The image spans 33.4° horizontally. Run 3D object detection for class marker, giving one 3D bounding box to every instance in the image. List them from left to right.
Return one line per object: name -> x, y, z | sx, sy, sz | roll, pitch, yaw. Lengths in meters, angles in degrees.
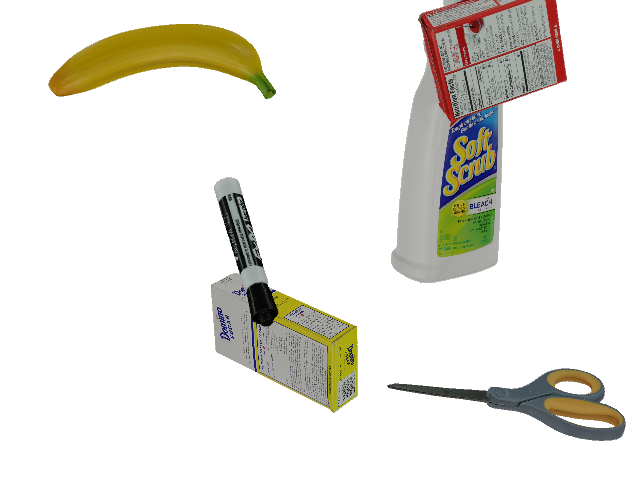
marker -> -0.052, 0.007, 0.742 | 0.020, 0.121, 0.020 | -13, -34, -9

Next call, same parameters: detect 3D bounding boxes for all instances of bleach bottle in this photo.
bleach bottle -> 0.117, -0.093, 0.966 | 0.102, 0.251, 0.068 | -12, 23, -27

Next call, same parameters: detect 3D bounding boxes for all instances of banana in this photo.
banana -> -0.139, -0.160, 0.943 | 0.197, 0.069, 0.037 | -1, -33, -4

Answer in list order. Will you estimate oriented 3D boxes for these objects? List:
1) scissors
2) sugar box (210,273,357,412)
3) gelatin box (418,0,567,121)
scissors -> 0.166, 0.129, 0.937 | 0.202, 0.016, 0.096 | 14, 29, 12
sugar box -> -0.040, 0.106, 1.145 | 0.176, 0.093, 0.048 | 24, 38, 36
gelatin box -> 0.118, -0.130, 0.724 | 0.089, 0.073, 0.030 | -19, 37, 1
